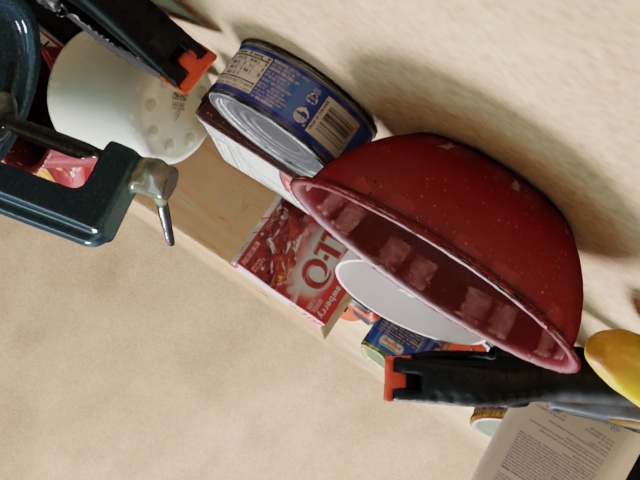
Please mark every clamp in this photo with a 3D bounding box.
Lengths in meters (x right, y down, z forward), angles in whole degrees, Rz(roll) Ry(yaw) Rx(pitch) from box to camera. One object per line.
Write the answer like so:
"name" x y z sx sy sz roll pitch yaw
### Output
"clamp" -0.148 -0.151 0.578 0.210 0.036 0.164 36 174 19
"clamp" 0.119 0.083 0.661 0.171 0.039 0.120 4 175 -6

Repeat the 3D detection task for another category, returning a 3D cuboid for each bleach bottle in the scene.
"bleach bottle" 0.137 0.205 0.767 0.103 0.251 0.068 31 172 27

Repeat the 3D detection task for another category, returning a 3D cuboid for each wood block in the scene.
"wood block" -0.058 -0.021 0.816 0.206 0.090 0.091 34 172 8

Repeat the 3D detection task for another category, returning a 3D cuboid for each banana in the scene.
"banana" 0.209 0.102 0.578 0.197 0.037 0.069 42 -166 -14

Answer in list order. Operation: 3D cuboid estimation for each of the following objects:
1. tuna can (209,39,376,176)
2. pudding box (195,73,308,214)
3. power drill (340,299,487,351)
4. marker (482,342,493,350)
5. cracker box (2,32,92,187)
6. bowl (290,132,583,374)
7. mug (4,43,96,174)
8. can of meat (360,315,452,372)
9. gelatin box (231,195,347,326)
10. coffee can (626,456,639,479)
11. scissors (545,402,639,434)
"tuna can" -0.015 -0.065 0.557 0.086 0.033 0.086 34 173 5
"pudding box" -0.015 -0.048 0.649 0.113 0.039 0.090 35 173 13
"power drill" 0.057 0.065 0.994 0.188 0.057 0.184 34 177 29
"marker" 0.140 0.080 0.866 0.020 0.020 0.121 28 170 40
"cracker box" -0.251 -0.118 0.885 0.214 0.072 0.164 40 157 5
"bowl" 0.066 -0.003 0.509 0.162 0.055 0.162 34 173 4
"mug" -0.176 -0.089 0.744 0.081 0.093 0.117 -4 172 -43
"can of meat" 0.073 0.059 0.770 0.057 0.084 0.102 33 172 11
"gelatin box" -0.005 0.001 0.715 0.073 0.089 0.030 36 170 -10
"coffee can" 0.258 0.221 0.925 0.103 0.103 0.140 30 171 30
"scissors" 0.184 0.117 0.728 0.096 0.016 0.202 24 167 -35
